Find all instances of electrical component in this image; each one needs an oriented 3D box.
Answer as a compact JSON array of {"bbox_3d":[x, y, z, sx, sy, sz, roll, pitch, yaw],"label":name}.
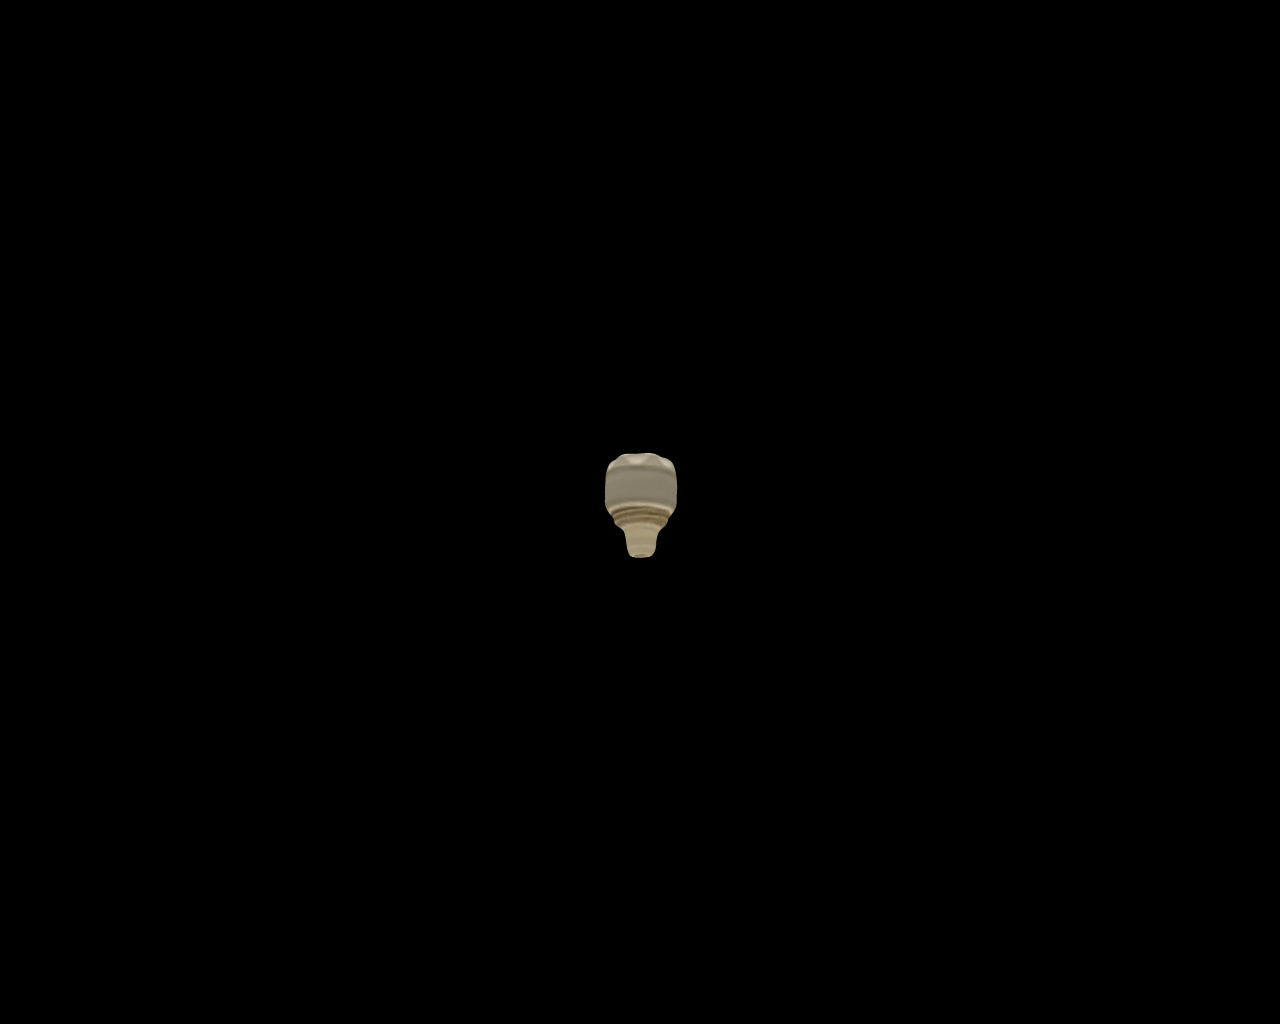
[{"bbox_3d":[0.001,-0.003,0.650,0.043,0.062,0.043,0,-14,0],"label":"electrical component"}]
